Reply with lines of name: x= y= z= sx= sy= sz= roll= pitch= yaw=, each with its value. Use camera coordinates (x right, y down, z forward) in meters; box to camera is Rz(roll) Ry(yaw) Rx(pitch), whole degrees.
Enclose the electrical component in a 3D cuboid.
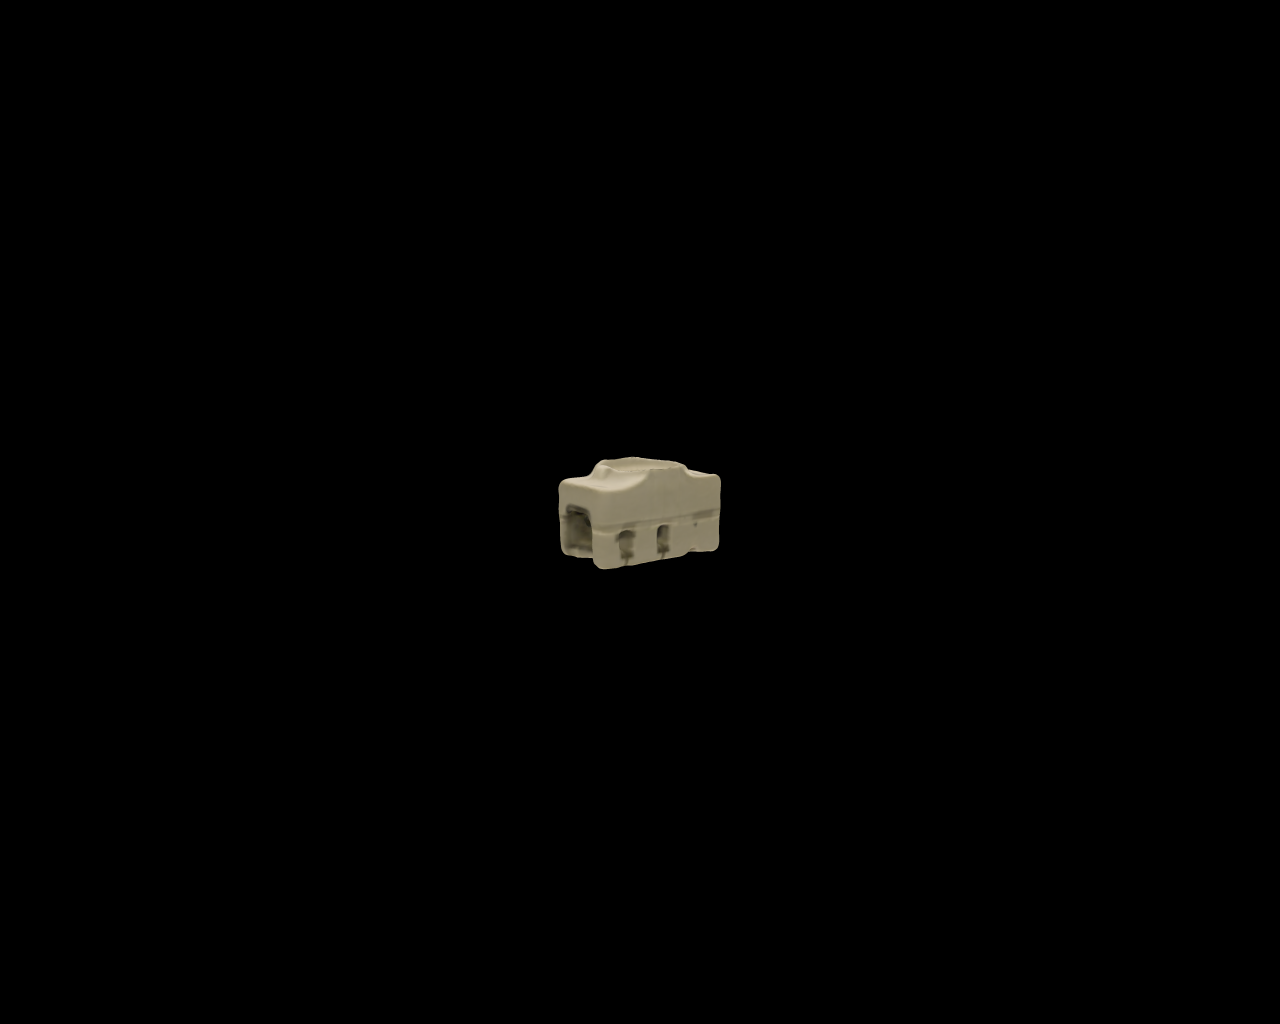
electrical component: x=0.001 y=-0.003 z=0.650 sx=0.090 sy=0.055 sz=0.050 roll=-8 pitch=14 yaw=-35
